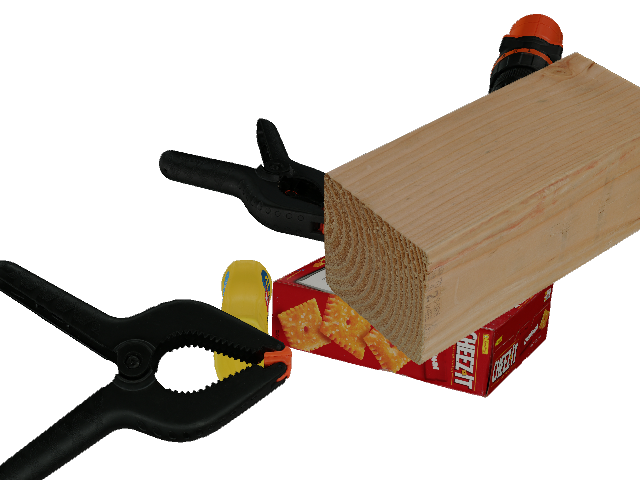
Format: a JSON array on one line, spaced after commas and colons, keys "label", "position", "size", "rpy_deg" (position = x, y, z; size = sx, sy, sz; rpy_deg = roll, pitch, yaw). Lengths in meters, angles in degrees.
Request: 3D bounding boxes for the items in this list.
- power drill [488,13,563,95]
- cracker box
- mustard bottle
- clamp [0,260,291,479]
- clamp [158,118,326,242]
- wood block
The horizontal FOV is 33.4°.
[{"label": "power drill", "position": [0.159, -0.075, 0.883], "size": [0.057, 0.188, 0.184], "rpy_deg": [14, 34, 11]}, {"label": "cracker box", "position": [0.086, 0.066, 0.988], "size": [0.214, 0.072, 0.163], "rpy_deg": [12, 20, 28]}, {"label": "mustard bottle", "position": [-0.082, 0.076, 1.158], "size": [0.058, 0.096, 0.191], "rpy_deg": [-1, 28, -2]}, {"label": "clamp", "position": [-0.125, 0.076, 0.690], "size": [0.210, 0.164, 0.036], "rpy_deg": [-9, -25, -7]}, {"label": "clamp", "position": [-0.050, -0.046, 0.878], "size": [0.120, 0.039, 0.172], "rpy_deg": [-23, 41, -26]}, {"label": "wood block", "position": [0.110, -0.025, 0.647], "size": [0.205, 0.090, 0.091], "rpy_deg": [-27, 47, -27]}]
